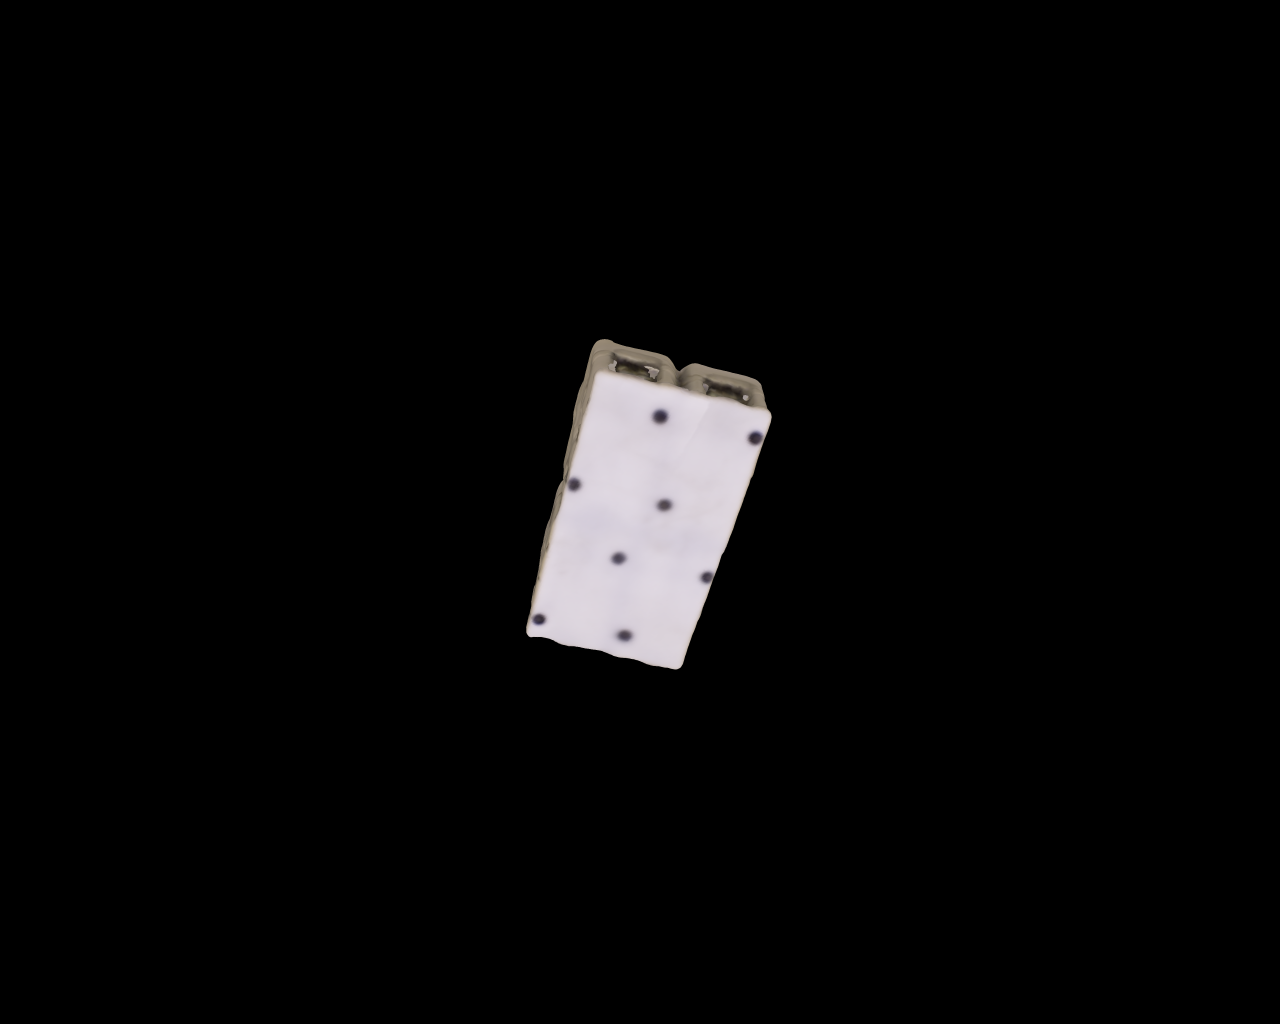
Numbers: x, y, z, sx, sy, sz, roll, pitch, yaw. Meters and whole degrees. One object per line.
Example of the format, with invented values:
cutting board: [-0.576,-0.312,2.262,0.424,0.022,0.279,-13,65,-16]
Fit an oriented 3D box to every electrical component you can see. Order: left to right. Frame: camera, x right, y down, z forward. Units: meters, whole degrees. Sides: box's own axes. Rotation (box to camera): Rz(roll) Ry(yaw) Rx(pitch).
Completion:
electrical component: [0.001,-0.003,0.650,0.105,0.186,0.060,13,28,-7]
